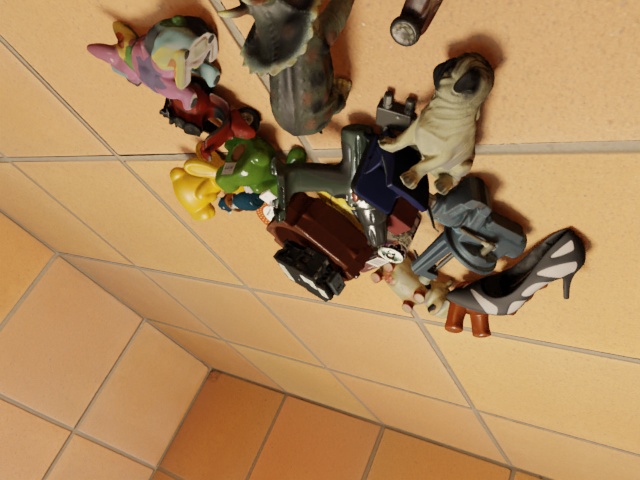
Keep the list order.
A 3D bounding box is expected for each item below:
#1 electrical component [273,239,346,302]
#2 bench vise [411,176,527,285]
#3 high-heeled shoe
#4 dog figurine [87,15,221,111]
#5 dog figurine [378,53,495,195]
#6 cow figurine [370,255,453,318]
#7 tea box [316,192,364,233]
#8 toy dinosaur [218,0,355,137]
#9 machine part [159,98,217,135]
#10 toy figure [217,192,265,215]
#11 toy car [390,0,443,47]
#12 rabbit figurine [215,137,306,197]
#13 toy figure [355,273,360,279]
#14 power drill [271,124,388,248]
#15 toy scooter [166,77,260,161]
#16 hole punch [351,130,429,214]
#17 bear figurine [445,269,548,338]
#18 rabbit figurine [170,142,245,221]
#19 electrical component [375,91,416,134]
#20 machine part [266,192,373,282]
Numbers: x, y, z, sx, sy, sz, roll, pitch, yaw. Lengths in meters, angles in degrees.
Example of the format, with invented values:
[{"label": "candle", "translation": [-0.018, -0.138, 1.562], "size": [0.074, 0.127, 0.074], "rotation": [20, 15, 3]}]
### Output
[{"label": "electrical component", "translation": [-0.015, 0.065, 1.080], "size": [0.134, 0.058, 0.114], "rotation": [27, 163, 28]}, {"label": "bench vise", "translation": [0.239, 0.003, 0.974], "size": [0.223, 0.129, 0.240], "rotation": [15, 138, -25]}, {"label": "high-heeled shoe", "translation": [0.348, 0.055, 0.978], "size": [0.249, 0.086, 0.145], "rotation": [-6, 117, 20]}, {"label": "dog figurine", "translation": [-0.291, -0.324, 0.916], "size": [0.219, 0.108, 0.191], "rotation": [26, 155, 7]}, {"label": "dog figurine", "translation": [0.203, -0.170, 0.773], "size": [0.121, 0.172, 0.190], "rotation": [56, 131, 18]}, {"label": "cow figurine", "translation": [0.223, 0.104, 1.220], "size": [0.195, 0.127, 0.085], "rotation": [42, 131, 5]}, {"label": "tea box", "translation": [0.073, -0.074, 1.076], "size": [0.098, 0.068, 0.169], "rotation": [5, 145, 40]}, {"label": "toy dinosaur", "translation": [-0.028, -0.225, 0.753], "size": [0.131, 0.192, 0.404], "rotation": [20, 152, 19]}, {"label": "machine part", "translation": [-0.252, -0.239, 1.080], "size": [0.139, 0.084, 0.039], "rotation": [29, 123, -25]}, {"label": "toy figure", "translation": [-0.193, -0.093, 1.296], "size": [0.155, 0.058, 0.064], "rotation": [0, 106, 49]}, {"label": "toy car", "translation": [0.129, -0.302, 0.584], "size": [0.053, 0.089, 0.202], "rotation": [27, 153, 2]}, {"label": "rabbit figurine", "translation": [-0.098, -0.145, 1.092], "size": [0.159, 0.121, 0.170], "rotation": [-8, 156, 40]}, {"label": "toy figure", "translation": [0.025, 0.024, 1.285], "size": [0.180, 0.082, 0.089], "rotation": [37, 151, -24]}, {"label": "power drill", "translation": [0.020, -0.079, 0.935], "size": [0.207, 0.086, 0.231], "rotation": [-6, 114, -6]}, {"label": "toy scooter", "translation": [-0.214, -0.219, 1.001], "size": [0.184, 0.135, 0.075], "rotation": [28, 155, 1]}, {"label": "hole punch", "translation": [0.127, -0.109, 0.880], "size": [0.142, 0.115, 0.092], "rotation": [27, 166, -38]}, {"label": "bear figurine", "translation": [0.365, 0.132, 1.118], "size": [0.120, 0.132, 0.196], "rotation": [15, 164, -28]}, {"label": "rabbit figurine", "translation": [-0.245, -0.143, 1.228], "size": [0.173, 0.122, 0.162], "rotation": [-6, 132, 26]}, {"label": "electrical component", "translation": [0.122, -0.197, 0.858], "size": [0.063, 0.021, 0.094], "rotation": [20, 153, 12]}, {"label": "machine part", "translation": [-0.002, -0.003, 1.119], "size": [0.201, 0.087, 0.201], "rotation": [39, 164, -8]}]
